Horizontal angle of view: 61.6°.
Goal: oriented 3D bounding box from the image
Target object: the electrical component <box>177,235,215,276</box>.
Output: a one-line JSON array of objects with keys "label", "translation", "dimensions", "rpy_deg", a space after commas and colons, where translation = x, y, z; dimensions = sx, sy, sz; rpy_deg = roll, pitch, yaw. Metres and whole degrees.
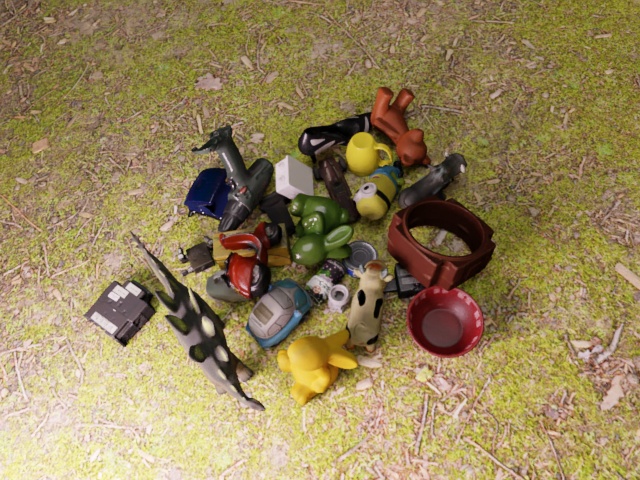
[{"label": "electrical component", "translation": [-0.294, 0.034, 1.286], "dimensions": [0.102, 0.045, 0.078], "rpy_deg": [-20, 61, -5]}]

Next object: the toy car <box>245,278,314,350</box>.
[{"label": "toy car", "translation": [-0.102, 0.155, 1.156], "dimensions": [0.161, 0.102, 0.109], "rpy_deg": [-47, 67, 2]}]

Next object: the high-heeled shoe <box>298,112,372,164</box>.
[{"label": "high-heeled shoe", "translation": [0.045, -0.289, 1.369], "dimensions": [0.249, 0.145, 0.086], "rpy_deg": [-41, 67, -14]}]

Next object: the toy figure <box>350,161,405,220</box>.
[{"label": "toy figure", "translation": [0.150, -0.121, 1.290], "dimensions": [0.089, 0.082, 0.180], "rpy_deg": [42, 47, 2]}]

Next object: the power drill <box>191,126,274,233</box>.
[{"label": "power drill", "translation": [-0.211, -0.148, 1.271], "dimensions": [0.086, 0.207, 0.232], "rpy_deg": [-4, 40, 45]}]

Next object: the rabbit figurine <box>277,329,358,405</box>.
[{"label": "rabbit figurine", "translation": [-0.008, 0.245, 1.077], "dimensions": [0.162, 0.173, 0.122], "rpy_deg": [-16, 58, 1]}]

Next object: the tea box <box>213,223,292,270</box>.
[{"label": "tea box", "translation": [-0.155, 0.022, 1.250], "dimensions": [0.170, 0.098, 0.068], "rpy_deg": [-10, 61, 2]}]

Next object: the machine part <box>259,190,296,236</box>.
[{"label": "machine part", "translation": [-0.100, -0.066, 1.324], "dimensions": [0.084, 0.039, 0.139], "rpy_deg": [-20, 59, -10]}]

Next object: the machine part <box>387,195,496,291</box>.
[{"label": "machine part", "translation": [0.268, 0.000, 1.192], "dimensions": [0.201, 0.087, 0.202], "rpy_deg": [-26, 54, -29]}]

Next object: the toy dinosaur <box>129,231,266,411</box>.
[{"label": "toy dinosaur", "translation": [-0.263, 0.172, 1.125], "dimensions": [0.105, 0.198, 0.472], "rpy_deg": [-37, 67, -17]}]

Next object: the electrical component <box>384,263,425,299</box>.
[{"label": "electrical component", "translation": [0.189, 0.090, 1.210], "dimensions": [0.119, 0.047, 0.075], "rpy_deg": [-4, 61, 1]}]

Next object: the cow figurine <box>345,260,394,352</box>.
[{"label": "cow figurine", "translation": [0.103, 0.131, 1.151], "dimensions": [0.086, 0.127, 0.195], "rpy_deg": [12, 66, 8]}]

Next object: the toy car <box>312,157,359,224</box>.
[{"label": "toy car", "translation": [0.044, -0.130, 1.339], "dimensions": [0.089, 0.053, 0.202], "rpy_deg": [-19, 63, -1]}]

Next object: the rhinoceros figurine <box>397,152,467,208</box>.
[{"label": "rhinoceros figurine", "translation": [0.267, -0.137, 1.288], "dimensions": [0.190, 0.112, 0.073], "rpy_deg": [-37, 63, -5]}]

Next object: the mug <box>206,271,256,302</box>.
[{"label": "mug", "translation": [-0.207, 0.101, 1.213], "dimensions": [0.107, 0.109, 0.081], "rpy_deg": [-11, 65, 14]}]

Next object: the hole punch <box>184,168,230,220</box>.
[{"label": "hole punch", "translation": [-0.277, -0.122, 1.346], "dimensions": [0.116, 0.092, 0.142], "rpy_deg": [14, 68, 17]}]

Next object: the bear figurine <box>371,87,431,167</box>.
[{"label": "bear figurine", "translation": [0.214, -0.281, 1.360], "dimensions": [0.120, 0.131, 0.196], "rpy_deg": [-7, 48, -36]}]

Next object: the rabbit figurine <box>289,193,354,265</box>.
[{"label": "rabbit figurine", "translation": [-0.003, -0.004, 1.221], "dimensions": [0.159, 0.121, 0.170], "rpy_deg": [11, 49, 10]}]

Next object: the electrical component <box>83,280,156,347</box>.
[{"label": "electrical component", "translation": [-0.448, 0.158, 1.228], "dimensions": [0.115, 0.058, 0.134], "rpy_deg": [32, 69, 18]}]

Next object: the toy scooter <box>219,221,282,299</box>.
[{"label": "toy scooter", "translation": [-0.163, 0.036, 1.147], "dimensions": [0.135, 0.075, 0.184], "rpy_deg": [7, 60, 9]}]
